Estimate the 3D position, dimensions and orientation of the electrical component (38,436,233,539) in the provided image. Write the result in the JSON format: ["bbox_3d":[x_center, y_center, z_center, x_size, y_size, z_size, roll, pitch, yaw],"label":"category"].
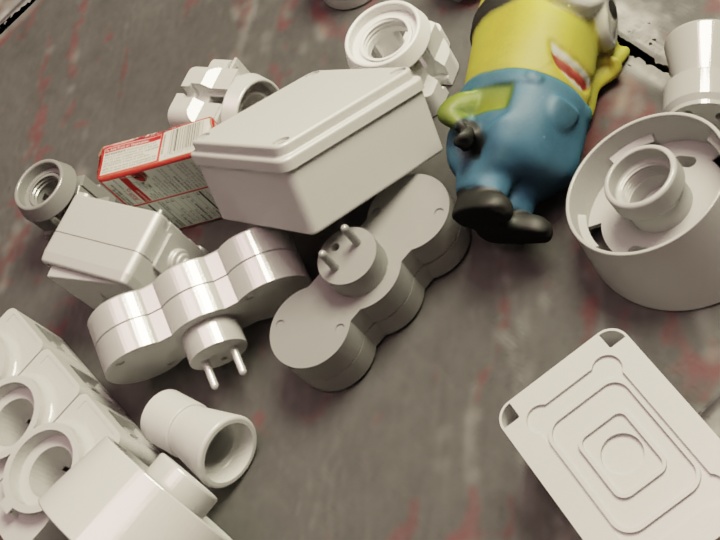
[{"bbox_3d":[-0.112,0.135,0.581,0.108,0.108,0.060,30,74,37],"label":"electrical component"}]

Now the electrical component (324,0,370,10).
[{"bbox_3d":[-0.013,-0.223,0.769,0.055,0.047,0.055,-13,58,21],"label":"electrical component"}]

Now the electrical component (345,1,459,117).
[{"bbox_3d":[0.025,-0.135,0.693,0.058,0.057,0.078,11,69,32],"label":"electrical component"}]

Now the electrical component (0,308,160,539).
[{"bbox_3d":[-0.202,0.102,0.672,0.089,0.061,0.150,-48,52,-5],"label":"electrical component"}]

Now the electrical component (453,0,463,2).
[{"bbox_3d":[0.064,-0.212,0.713,0.043,0.062,0.043,-13,58,21],"label":"electrical component"}]

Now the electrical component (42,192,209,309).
[{"bbox_3d":[-0.151,-0.004,0.707,0.096,0.061,0.061,13,69,33],"label":"electrical component"}]

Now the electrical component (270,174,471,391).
[{"bbox_3d":[0.000,0.000,0.617,0.138,0.073,0.052,-49,52,-5],"label":"electrical component"}]

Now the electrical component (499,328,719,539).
[{"bbox_3d":[0.129,0.095,0.505,0.078,0.057,0.113,-38,52,4],"label":"electrical component"}]

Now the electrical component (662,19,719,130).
[{"bbox_3d":[0.191,-0.103,0.595,0.045,0.045,0.055,-4,62,26],"label":"electrical component"}]

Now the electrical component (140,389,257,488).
[{"bbox_3d":[-0.099,0.096,0.636,0.065,0.044,0.044,19,73,39],"label":"electrical component"}]

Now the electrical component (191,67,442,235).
[{"bbox_3d":[-0.027,-0.074,0.645,0.109,0.056,0.109,-35,26,-28],"label":"electrical component"}]

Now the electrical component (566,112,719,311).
[{"bbox_3d":[0.163,-0.032,0.572,0.099,0.064,0.099,-24,45,27],"label":"electrical component"}]

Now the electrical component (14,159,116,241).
[{"bbox_3d":[-0.212,-0.047,0.767,0.066,0.055,0.048,-7,60,24],"label":"electrical component"}]

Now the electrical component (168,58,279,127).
[{"bbox_3d":[-0.088,-0.106,0.736,0.057,0.058,0.078,10,67,35],"label":"electrical component"}]

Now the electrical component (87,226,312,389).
[{"bbox_3d":[-0.092,0.036,0.652,0.138,0.052,0.073,-27,67,3],"label":"electrical component"}]
